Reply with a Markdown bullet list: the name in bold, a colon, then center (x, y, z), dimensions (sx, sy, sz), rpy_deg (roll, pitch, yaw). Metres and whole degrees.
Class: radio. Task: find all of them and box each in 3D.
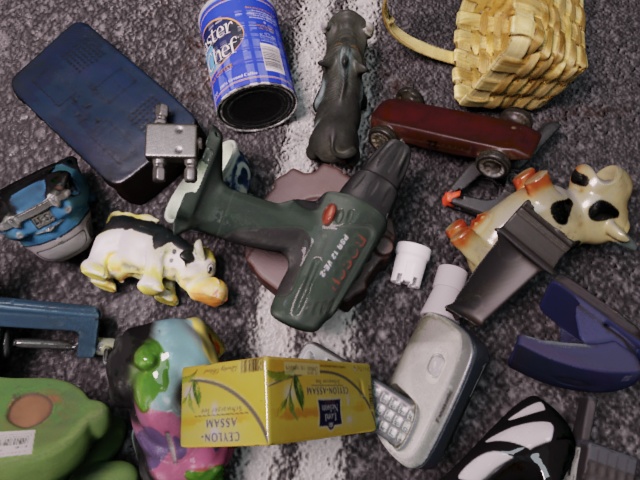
- **radio**: center (-0.266, -0.159, 0.680), dimensions (0.230, 0.073, 0.131), rpy_deg (40, 78, 15)

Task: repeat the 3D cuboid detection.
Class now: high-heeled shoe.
- **high-heeled shoe**: center (0.132, 0.235, 0.546), dimensions (0.249, 0.086, 0.145), rpy_deg (-13, 34, 17)

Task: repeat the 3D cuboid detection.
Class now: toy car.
- **toy car**: center (0.155, -0.127, 0.643), dimensions (0.202, 0.053, 0.089), rpy_deg (19, 58, 26)
- **toy car**: center (-0.305, -0.027, 0.617), dimensions (0.109, 0.162, 0.102), rpy_deg (-33, 117, -16)

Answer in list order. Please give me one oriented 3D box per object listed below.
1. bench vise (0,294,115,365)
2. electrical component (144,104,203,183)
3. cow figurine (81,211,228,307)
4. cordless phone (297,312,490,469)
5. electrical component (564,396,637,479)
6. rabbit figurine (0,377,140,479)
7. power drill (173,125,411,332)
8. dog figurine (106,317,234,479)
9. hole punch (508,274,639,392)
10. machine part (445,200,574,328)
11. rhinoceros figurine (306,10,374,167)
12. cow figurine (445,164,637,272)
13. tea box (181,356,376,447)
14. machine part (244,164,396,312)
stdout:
- **bench vise**: center (-0.338, 0.083, 0.563), dimensions (0.240, 0.129, 0.223), rpy_deg (9, 100, -20)
- **electrical component**: center (-0.166, -0.110, 0.613), dimensions (0.063, 0.021, 0.094), rpy_deg (-1, 78, -5)
- **cow figurine**: center (-0.179, 0.022, 0.621), dimensions (0.167, 0.068, 0.098), rpy_deg (12, 66, 5)
- **cordless phone**: center (0.069, 0.131, 0.563), dimensions (0.184, 0.088, 0.146), rpy_deg (25, 93, 26)
- **electrical component**: center (0.272, 0.221, 0.533), dimensions (0.048, 0.074, 0.119), rpy_deg (18, 71, 8)
- **rabbit figurine**: center (-0.268, 0.217, 0.529), dimensions (0.159, 0.170, 0.121), rpy_deg (-4, 38, -30)
- **power drill**: center (-0.030, -0.038, 0.550), dimensions (0.207, 0.086, 0.232), rpy_deg (25, 81, -18)
- **dog figurine**: center (-0.129, 0.205, 0.504), dimensions (0.108, 0.191, 0.219), rpy_deg (-10, 56, -8)
- **hole punch**: center (0.258, 0.112, 0.542), dimensions (0.116, 0.142, 0.092), rpy_deg (37, 76, 26)
- **machine part**: center (0.187, 0.033, 0.548), dimensions (0.084, 0.039, 0.139), rpy_deg (40, 101, -10)
- **rhinoceros figurine**: center (0.022, -0.183, 0.656), dimensions (0.073, 0.112, 0.190), rpy_deg (7, 80, 7)
- **cow figurine**: center (0.252, -0.014, 0.590), dimensions (0.195, 0.085, 0.127), rpy_deg (-36, 100, 8)
- **tea box**: center (-0.031, 0.146, 0.487), dimensions (0.098, 0.169, 0.068), rpy_deg (-16, 70, 32)
- **machine part**: center (-0.001, -0.002, 0.626), dimensions (0.179, 0.056, 0.179), rpy_deg (-1, 72, 3)
